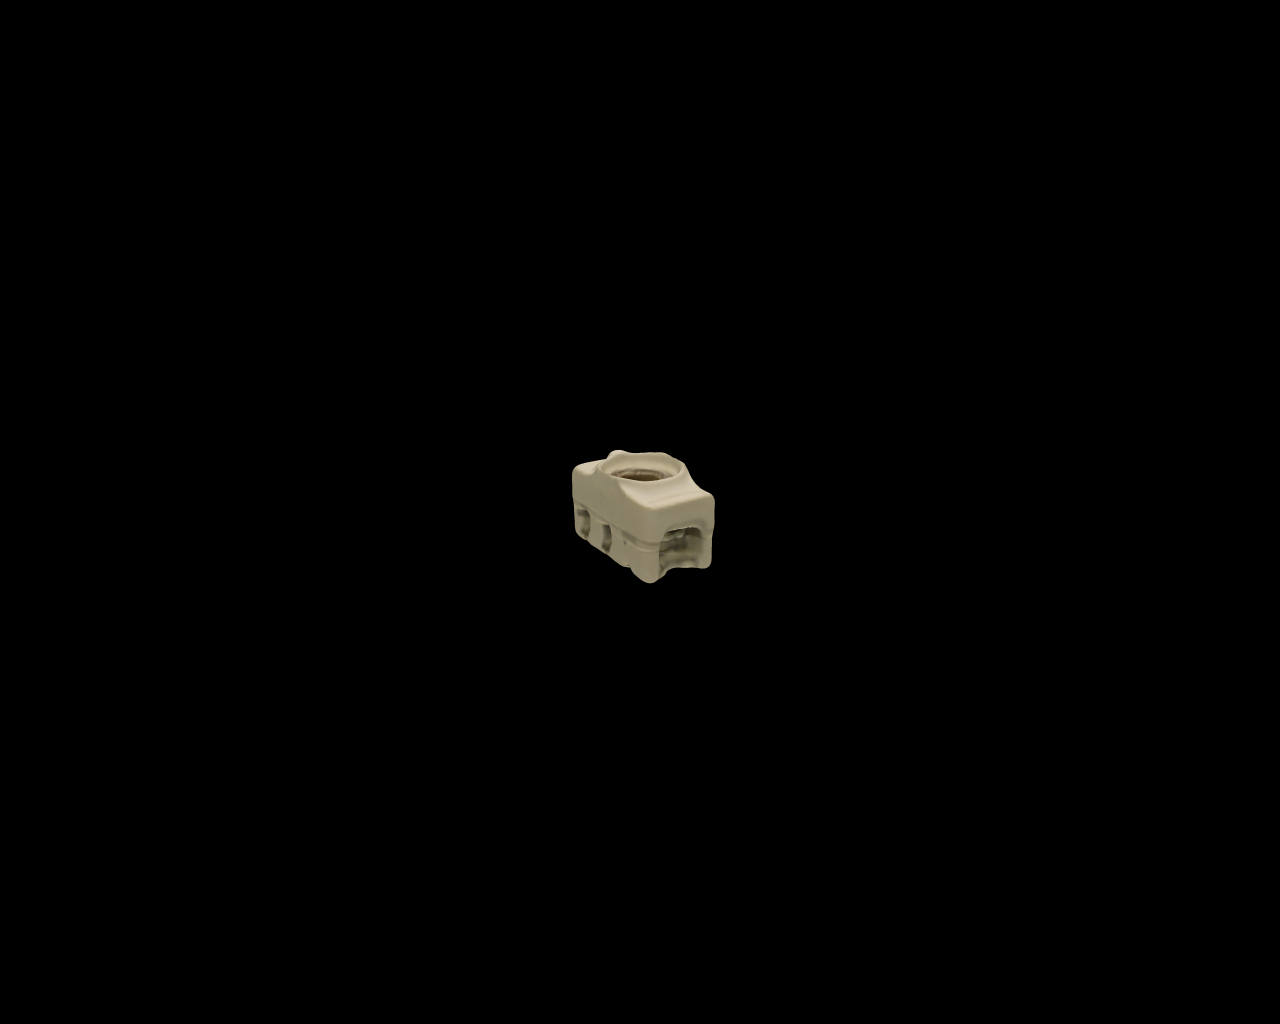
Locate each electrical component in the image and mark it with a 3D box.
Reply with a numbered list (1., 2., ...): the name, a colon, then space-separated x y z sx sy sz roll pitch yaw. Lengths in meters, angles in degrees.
1. electrical component: 0.001 -0.003 0.650 0.050 0.055 0.089 -13 26 -29
